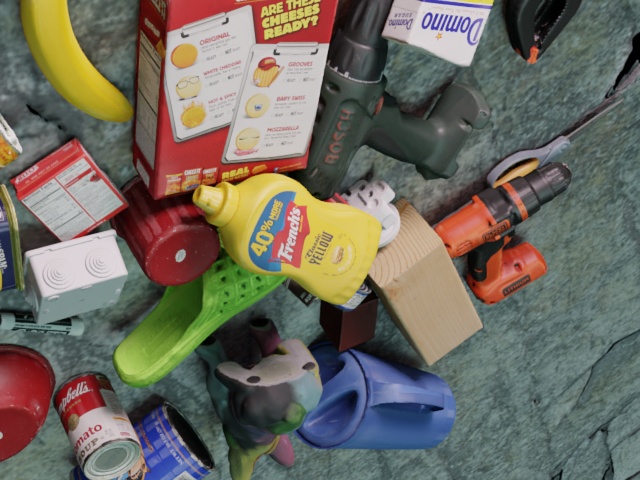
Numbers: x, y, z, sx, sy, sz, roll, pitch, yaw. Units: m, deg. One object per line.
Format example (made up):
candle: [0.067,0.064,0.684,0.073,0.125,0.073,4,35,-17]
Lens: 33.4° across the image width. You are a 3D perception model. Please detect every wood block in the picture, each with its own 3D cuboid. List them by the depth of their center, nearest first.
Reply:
wood block: [0.118,0.056,1.305,0.091,0.090,0.206,-36,141,-2]

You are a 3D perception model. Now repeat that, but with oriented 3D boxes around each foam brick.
foam brick: [0.035,0.087,1.306,0.052,0.051,0.078,-19,138,-22]

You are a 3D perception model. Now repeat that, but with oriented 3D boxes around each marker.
marker: [-0.296,0.084,1.080,0.120,0.020,0.020,9,123,-42]

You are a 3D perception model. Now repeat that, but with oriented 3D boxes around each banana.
banana: [-0.205,-0.162,0.885,0.069,0.037,0.198,-24,140,-15]

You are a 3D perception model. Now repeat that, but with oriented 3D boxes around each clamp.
clamp: [0.253,-0.281,1.108,0.164,0.036,0.210,-18,140,-23]

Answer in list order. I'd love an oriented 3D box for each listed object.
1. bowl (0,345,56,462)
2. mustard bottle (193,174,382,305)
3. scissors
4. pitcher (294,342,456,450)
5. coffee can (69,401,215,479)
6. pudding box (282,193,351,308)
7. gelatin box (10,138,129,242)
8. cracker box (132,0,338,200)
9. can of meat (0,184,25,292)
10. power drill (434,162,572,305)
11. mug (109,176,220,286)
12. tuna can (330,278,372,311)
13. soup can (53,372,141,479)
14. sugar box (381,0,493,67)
bowl: [-0.348,0.186,1.116,0.162,0.055,0.162,-21,139,-19]
mustard bottle: [-0.037,-0.010,1.018,0.191,0.058,0.096,23,96,-31]
scissors: [0.295,-0.103,1.338,0.201,0.016,0.096,-26,142,-12]
pitcher: [0.084,0.215,1.404,0.242,0.149,0.145,18,112,-49]
coffee can: [-0.210,0.274,1.269,0.140,0.103,0.102,-37,142,0]
pudding box: [-0.008,0.001,1.153,0.114,0.090,0.039,-52,169,20]
gelatin box: [-0.232,-0.044,0.991,0.073,0.030,0.089,-34,142,-1]
cracker box: [-0.081,-0.152,0.963,0.163,0.072,0.214,-14,135,-27]
can of meat: [-0.316,0.007,0.958,0.083,0.057,0.102,-14,136,-23]
power drill: [0.239,-0.006,1.345,0.184,0.057,0.187,-28,144,-1]
mug: [-0.139,-0.015,1.047,0.117,0.082,0.093,-30,141,-8]
tuna can: [0.017,0.041,1.218,0.034,0.086,0.086,-48,140,15]
soup can: [-0.245,0.205,1.174,0.068,0.102,0.068,-20,139,-19]
sugar box: [0.128,-0.256,0.990,0.093,0.048,0.176,11,100,-43]
